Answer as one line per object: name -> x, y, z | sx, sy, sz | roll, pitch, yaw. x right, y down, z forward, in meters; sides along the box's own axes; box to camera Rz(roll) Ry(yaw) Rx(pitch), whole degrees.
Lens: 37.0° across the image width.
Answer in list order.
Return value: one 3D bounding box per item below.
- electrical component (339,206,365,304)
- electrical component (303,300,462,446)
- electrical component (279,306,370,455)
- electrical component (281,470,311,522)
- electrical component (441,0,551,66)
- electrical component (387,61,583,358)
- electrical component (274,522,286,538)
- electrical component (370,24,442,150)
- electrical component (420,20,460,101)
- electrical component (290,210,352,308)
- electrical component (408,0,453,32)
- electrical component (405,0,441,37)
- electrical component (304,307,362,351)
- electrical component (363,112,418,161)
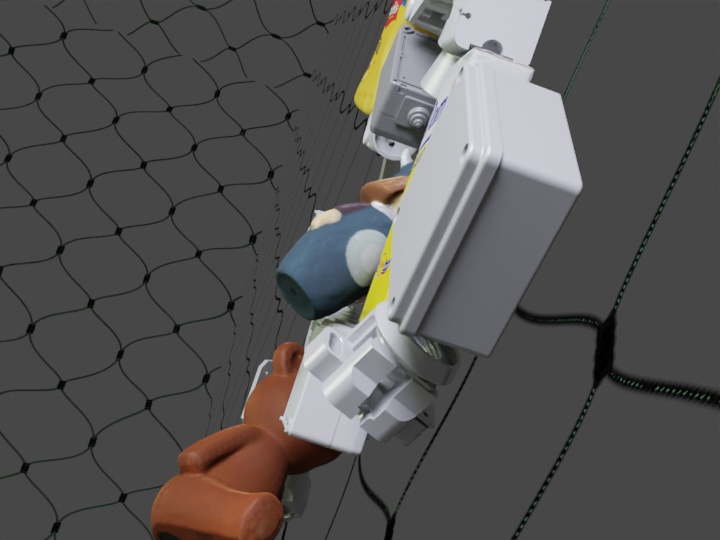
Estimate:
electrical component -> 0.000, 0.000, 0.823 | 0.076, 0.066, 0.047 | 118, 168, -49
electrical component -> 0.018, 0.051, 0.586 | 0.057, 0.078, 0.058 | -45, 16, 20
electrical component -> -0.011, 0.074, 0.744 | 0.062, 0.061, 0.096 | -177, 106, -82
electrical component -> -0.062, 0.178, 0.914 | 0.043, 0.043, 0.062 | 117, 170, -45
electrical component -> 0.090, -0.174, 0.674 | 0.055, 0.050, 0.089 | -130, 59, -80
electrical component -> 0.059, -0.032, 0.539 | 0.108, 0.056, 0.108 | -84, 15, -57
electrical component -> -0.095, 0.208, 1.004 | 0.095, 0.059, 0.053 | 120, 166, -53
electrical component -> 0.046, -0.132, 0.833 | 0.096, 0.062, 0.061 | -80, 12, -46
electrical component -> 0.072, -0.145, 0.746 | 0.045, 0.045, 0.055 | -87, 18, -62
electrical component -> -0.027, 0.001, 1.041 | 0.061, 0.061, 0.096 | 121, 160, -56
electrical component -> 0.102, -0.270, 0.779 | 0.105, 0.060, 0.186 | 152, 136, -78
electrical component -> 0.070, -0.237, 0.956 | 0.055, 0.047, 0.055 | -161, 90, -82
electrical component -> -0.009, 0.051, 0.807 | 0.045, 0.055, 0.045 | -161, 90, -82
electrical component -> 0.036, -0.144, 0.979 | 0.077, 0.044, 0.079 | -102, 31, -74
